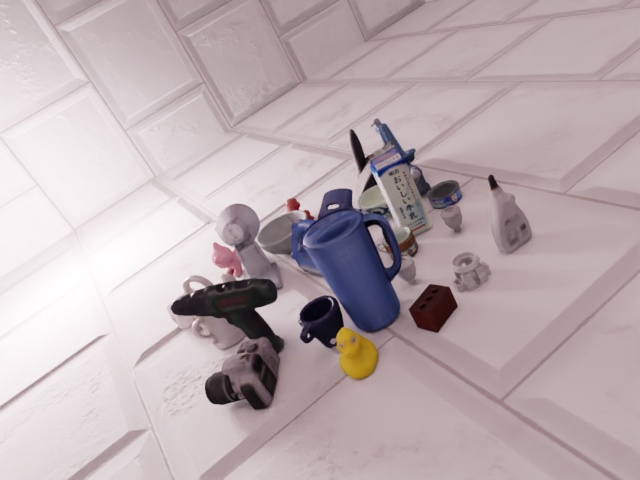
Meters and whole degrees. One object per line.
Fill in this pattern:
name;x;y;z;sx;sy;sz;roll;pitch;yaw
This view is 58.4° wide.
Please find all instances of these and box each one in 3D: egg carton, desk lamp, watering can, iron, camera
egg carton;-0.348;0.190;1.548;0.107;0.069;0.149;-40;28;-21
desk lamp;-0.195;0.020;1.535;0.118;0.214;0.203;-28;26;2
watering can;-0.256;0.155;1.378;0.100;0.194;0.173;-20;28;17
iron;0.013;0.005;1.437;0.119;0.142;0.257;-43;29;-25
camera;-0.167;0.276;1.182;0.136;0.101;0.143;-20;28;18

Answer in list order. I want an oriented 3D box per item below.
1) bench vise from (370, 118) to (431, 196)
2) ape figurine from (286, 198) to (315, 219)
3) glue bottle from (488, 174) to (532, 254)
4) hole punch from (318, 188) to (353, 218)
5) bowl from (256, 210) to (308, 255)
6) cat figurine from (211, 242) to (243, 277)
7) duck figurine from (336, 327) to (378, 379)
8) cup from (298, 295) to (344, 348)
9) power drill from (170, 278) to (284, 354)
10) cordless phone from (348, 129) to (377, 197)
bench vise;0.222;-0.229;1.557;0.122;0.220;0.206;-38;28;-18
ape figurine;-0.072;-0.088;1.740;0.076;0.092;0.077;-33;27;-7
glue bottle;0.373;-0.060;1.161;0.078;0.173;0.037;-34;27;-10
hole punch;0.050;-0.085;1.617;0.108;0.091;0.101;-6;35;39
bowl;-0.096;-0.009;1.646;0.167;0.075;0.167;-23;27;13
cat figurine;-0.264;0.045;1.667;0.067;0.118;0.128;-2;37;43
duck figurine;0.061;0.204;1.101;0.077;0.086;0.104;-26;27;7
cup;0.008;0.185;1.176;0.091;0.095;0.118;-5;35;39
power drill;-0.180;0.177;1.248;0.229;0.209;0.075;-23;27;13
cordless phone;0.120;-0.227;1.693;0.094;0.185;0.147;-25;27;9
